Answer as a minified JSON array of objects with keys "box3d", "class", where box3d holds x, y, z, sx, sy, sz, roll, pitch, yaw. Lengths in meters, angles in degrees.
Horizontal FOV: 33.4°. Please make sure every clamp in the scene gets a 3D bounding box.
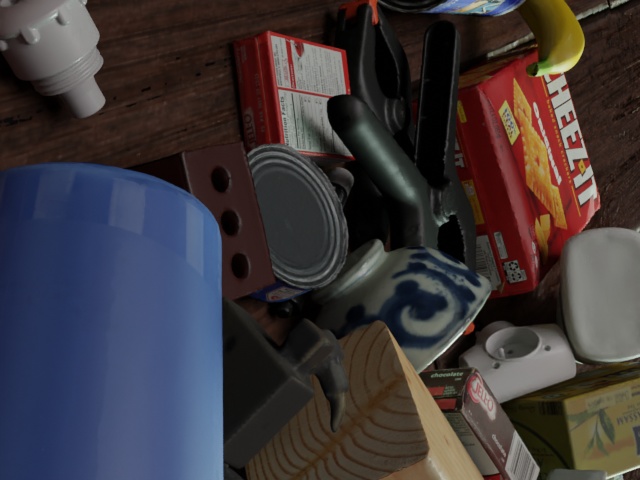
[{"box3d":[0.039,-0.076,0.733,0.120,0.039,0.171,-47,121,-56],"class":"clamp"},{"box3d":[0.064,-0.027,0.700,0.164,0.036,0.210,-33,117,-53],"class":"clamp"}]

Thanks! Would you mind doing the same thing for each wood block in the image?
[{"box3d":[0.044,0.152,0.579,0.206,0.091,0.090,57,10,-41],"class":"wood block"}]

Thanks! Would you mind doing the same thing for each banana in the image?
[{"box3d":[0.177,-0.199,0.901,0.069,0.037,0.198,16,38,-31],"class":"banana"}]

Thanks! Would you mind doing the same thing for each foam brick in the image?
[{"box3d":[-0.064,-0.005,0.538,0.052,0.051,0.078,-19,98,-57],"class":"foam brick"}]

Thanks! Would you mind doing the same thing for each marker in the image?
[{"box3d":[-0.004,0.001,0.659,0.020,0.020,0.121,56,40,-32],"class":"marker"}]

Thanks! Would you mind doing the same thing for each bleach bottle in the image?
[{"box3d":[0.231,0.055,0.903,0.250,0.068,0.102,36,51,-79],"class":"bleach bottle"}]

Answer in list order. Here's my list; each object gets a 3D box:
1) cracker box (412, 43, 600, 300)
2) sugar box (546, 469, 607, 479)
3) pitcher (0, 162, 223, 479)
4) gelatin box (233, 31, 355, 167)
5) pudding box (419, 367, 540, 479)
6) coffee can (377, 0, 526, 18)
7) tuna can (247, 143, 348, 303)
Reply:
[{"box3d":[0.159,-0.064,0.882,0.213,0.072,0.164,-35,110,-56],"class":"cracker box"},{"box3d":[0.174,0.252,0.717,0.093,0.048,0.176,-14,102,-68],"class":"sugar box"},{"box3d":[-0.096,0.103,0.405,0.144,0.149,0.243,20,60,-37],"class":"pitcher"},{"box3d":[-0.014,-0.085,0.659,0.089,0.030,0.073,-1,83,-56],"class":"gelatin box"},{"box3d":[0.077,0.130,0.681,0.113,0.090,0.039,57,41,-32],"class":"pudding box"},{"box3d":[0.100,-0.222,0.808,0.140,0.103,0.103,-17,95,-57],"class":"coffee can"},{"box3d":[-0.025,-0.009,0.599,0.086,0.034,0.086,23,55,-39],"class":"tuna can"}]
